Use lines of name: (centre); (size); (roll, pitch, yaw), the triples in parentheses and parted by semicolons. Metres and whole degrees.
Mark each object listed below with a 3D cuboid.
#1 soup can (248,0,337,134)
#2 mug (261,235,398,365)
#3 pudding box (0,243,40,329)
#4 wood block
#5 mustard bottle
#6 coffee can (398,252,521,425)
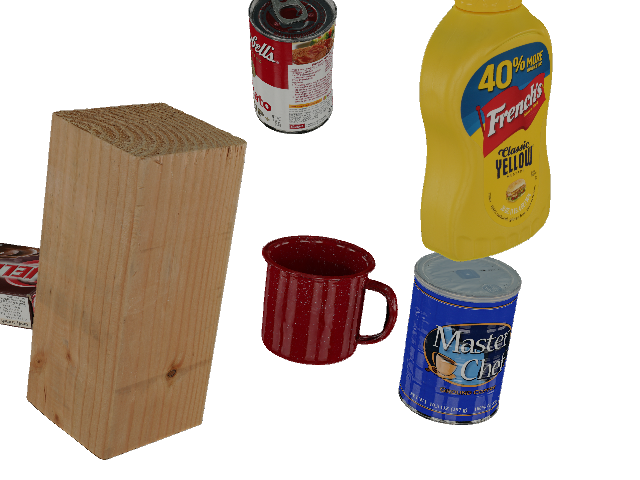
soup can: (-0.022, -0.144, 0.853); (0.068, 0.068, 0.102); (0, -39, -1)
mug: (0.006, 0.052, 0.877); (0.117, 0.081, 0.093); (11, 21, 12)
pudding box: (-0.279, 0.037, 0.940); (0.114, 0.039, 0.090); (5, 22, 17)
wood block: (-0.123, 0.024, 0.696); (0.090, 0.206, 0.090); (27, 27, 36)
mustard bottle: (0.105, -0.088, 0.674); (0.096, 0.192, 0.058); (-22, 32, -30)
coffee can: (0.135, 0.094, 1.049); (0.103, 0.140, 0.103); (5, 23, -2)
